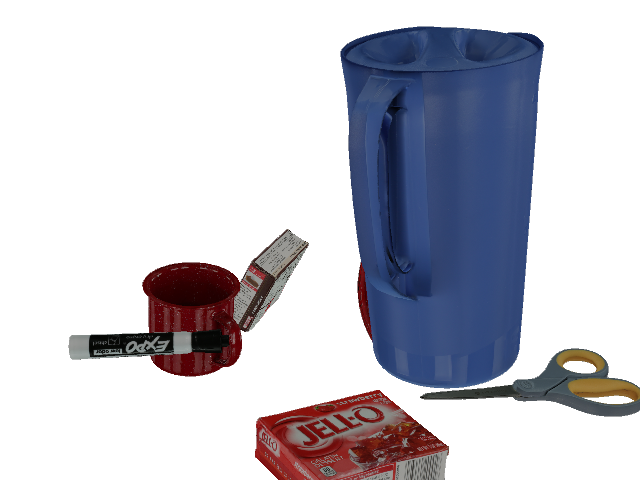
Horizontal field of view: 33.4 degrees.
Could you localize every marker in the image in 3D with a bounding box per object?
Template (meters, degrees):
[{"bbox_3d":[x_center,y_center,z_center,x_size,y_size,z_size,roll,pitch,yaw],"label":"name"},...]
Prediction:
[{"bbox_3d":[-0.131,0.079,0.818,0.121,0.020,0.020,-2,0,-2],"label":"marker"}]

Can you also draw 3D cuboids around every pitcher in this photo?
[{"bbox_3d":[0.080,-0.020,0.740,0.149,0.243,0.145,-9,23,-11],"label":"pitcher"}]

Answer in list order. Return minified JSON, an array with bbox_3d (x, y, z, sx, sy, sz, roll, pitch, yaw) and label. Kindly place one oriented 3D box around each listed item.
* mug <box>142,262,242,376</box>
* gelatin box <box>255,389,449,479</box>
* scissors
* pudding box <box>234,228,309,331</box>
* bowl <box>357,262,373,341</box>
[{"bbox_3d":[-0.116,0.082,1.026,0.117,0.081,0.093,25,33,37],"label":"mug"},{"bbox_3d":[0.017,0.121,0.616,0.089,0.030,0.073,-7,24,-31],"label":"gelatin box"},{"bbox_3d":[0.182,0.121,0.938,0.201,0.016,0.096,7,27,-5],"label":"scissors"},{"bbox_3d":[-0.064,0.047,1.261,0.039,0.090,0.113,31,28,5],"label":"pudding box"},{"bbox_3d":[0.115,0.060,1.181,0.161,0.162,0.055,0,-9,-45],"label":"bowl"}]
